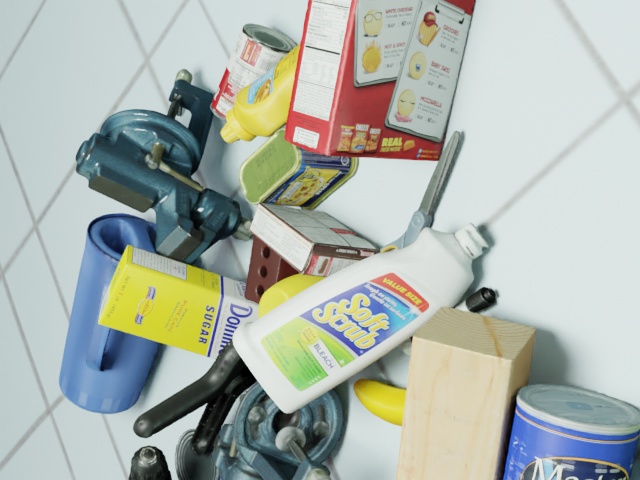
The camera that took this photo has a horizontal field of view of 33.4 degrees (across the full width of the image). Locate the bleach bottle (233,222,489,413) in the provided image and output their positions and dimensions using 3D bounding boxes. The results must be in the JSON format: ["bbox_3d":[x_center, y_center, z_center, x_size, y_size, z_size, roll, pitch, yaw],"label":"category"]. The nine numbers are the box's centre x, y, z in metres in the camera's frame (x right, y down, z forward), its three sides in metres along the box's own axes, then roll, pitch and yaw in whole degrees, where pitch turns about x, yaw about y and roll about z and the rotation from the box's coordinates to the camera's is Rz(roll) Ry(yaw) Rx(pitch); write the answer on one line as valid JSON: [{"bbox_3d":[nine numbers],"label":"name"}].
[{"bbox_3d":[0.045,0.059,1.020,0.251,0.068,0.102,-36,92,12],"label":"bleach bottle"}]

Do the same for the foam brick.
[{"bbox_3d":[-0.044,0.034,1.180,0.053,0.051,0.078,19,105,45],"label":"foam brick"}]

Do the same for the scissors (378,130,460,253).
[{"bbox_3d":[0.106,-0.001,1.046,0.096,0.016,0.202,57,129,32],"label":"scissors"}]

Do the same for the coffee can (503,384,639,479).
[{"bbox_3d":[0.204,0.203,0.887,0.103,0.102,0.140,18,104,45],"label":"coffee can"}]

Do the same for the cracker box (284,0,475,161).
[{"bbox_3d":[0.059,-0.184,0.987,0.072,0.163,0.214,22,106,42],"label":"cracker box"}]

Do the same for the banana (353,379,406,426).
[{"bbox_3d":[0.106,0.150,1.040,0.198,0.037,0.069,-24,49,41],"label":"banana"}]

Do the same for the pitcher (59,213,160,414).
[{"bbox_3d":[-0.256,0.102,1.342,0.145,0.148,0.243,41,122,38],"label":"pitcher"}]

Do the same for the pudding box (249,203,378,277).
[{"bbox_3d":[-0.007,0.001,1.104,0.114,0.089,0.039,35,112,49],"label":"pudding box"}]

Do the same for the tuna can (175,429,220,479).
[{"bbox_3d":[-0.138,0.270,1.295,0.086,0.033,0.086,1,92,46],"label":"tuna can"}]

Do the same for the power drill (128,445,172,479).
[{"bbox_3d":[-0.160,0.340,1.220,0.188,0.057,0.184,52,155,29],"label":"power drill"}]

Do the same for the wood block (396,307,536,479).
[{"bbox_3d":[0.125,0.176,0.944,0.090,0.090,0.206,12,108,21],"label":"wood block"}]

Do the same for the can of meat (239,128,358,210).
[{"bbox_3d":[-0.025,-0.076,1.135,0.102,0.083,0.057,-39,63,40],"label":"can of meat"}]

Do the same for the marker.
[{"bbox_3d":[0.124,0.078,1.028,0.121,0.020,0.020,-39,63,39],"label":"marker"}]

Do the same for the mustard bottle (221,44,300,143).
[{"bbox_3d":[-0.032,-0.160,1.114,0.192,0.058,0.096,-34,26,27],"label":"mustard bottle"}]

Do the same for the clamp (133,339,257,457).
[{"bbox_3d":[-0.108,0.156,1.182,0.036,0.164,0.210,43,96,25],"label":"clamp"}]

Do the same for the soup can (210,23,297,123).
[{"bbox_3d":[-0.074,-0.182,1.195,0.069,0.068,0.102,45,121,36],"label":"soup can"}]

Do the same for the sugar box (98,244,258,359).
[{"bbox_3d":[-0.152,0.077,1.208,0.048,0.176,0.093,-96,30,-56],"label":"sugar box"}]
